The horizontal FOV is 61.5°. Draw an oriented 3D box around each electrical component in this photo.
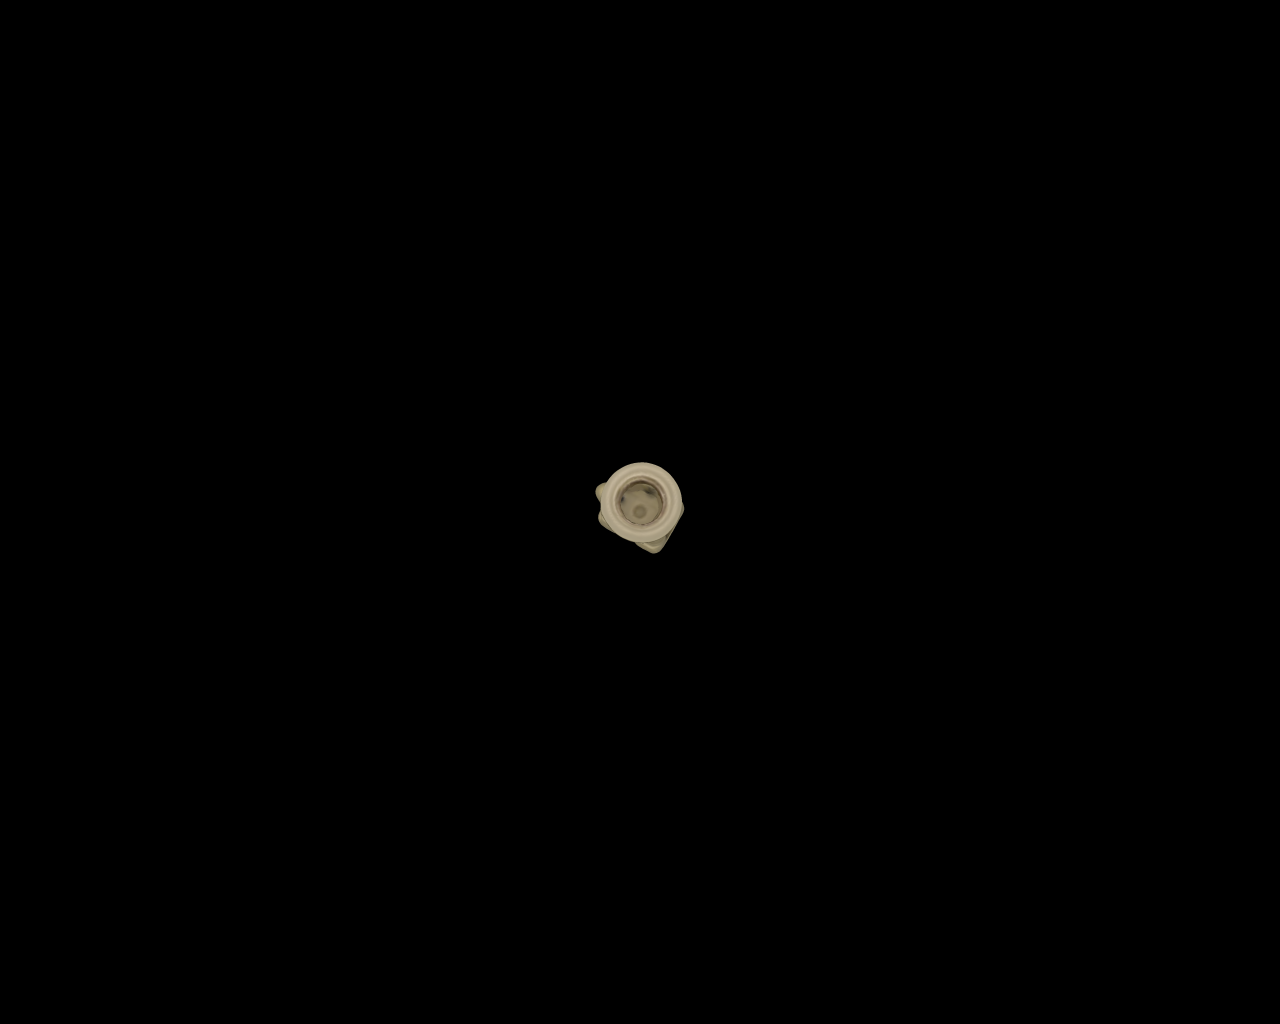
[{"bbox_3d":[0.001,-0.003,0.650,0.066,0.048,0.055,28,-7,4],"label":"electrical component"}]
